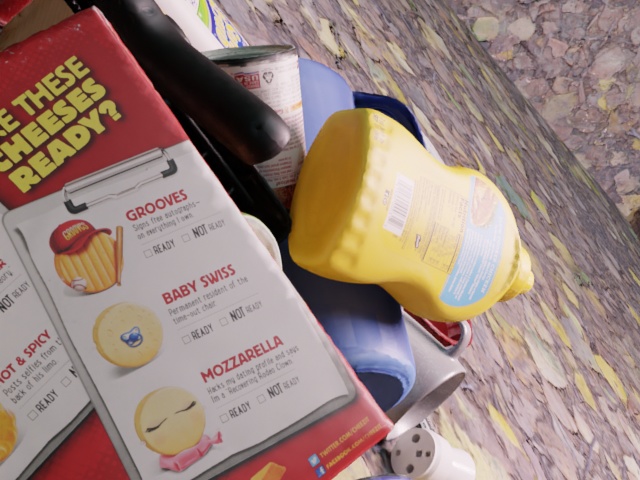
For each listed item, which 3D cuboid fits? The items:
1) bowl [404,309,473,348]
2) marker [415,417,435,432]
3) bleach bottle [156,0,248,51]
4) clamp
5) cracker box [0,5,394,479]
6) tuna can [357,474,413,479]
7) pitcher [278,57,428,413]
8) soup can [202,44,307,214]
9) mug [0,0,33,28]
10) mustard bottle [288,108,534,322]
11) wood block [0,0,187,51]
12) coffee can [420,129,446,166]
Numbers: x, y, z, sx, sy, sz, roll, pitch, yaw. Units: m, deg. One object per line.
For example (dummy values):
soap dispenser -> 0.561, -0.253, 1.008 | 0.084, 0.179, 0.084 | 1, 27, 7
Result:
bowl -> 0.072, 0.043, 0.981 | 0.162, 0.055, 0.162 | 46, 21, -24
marker -> 0.079, 0.146, 0.885 | 0.020, 0.020, 0.121 | 26, 34, -54
bleach bottle -> -0.094, -0.161, 0.924 | 0.250, 0.068, 0.102 | 44, 22, -35
clamp -> -0.081, -0.086, 0.548 | 0.210, 0.036, 0.164 | 48, -11, 17
cracker box -> -0.100, 0.039, 0.427 | 0.214, 0.164, 0.072 | 54, -24, 4
tuna can -> 0.024, 0.170, 0.615 | 0.086, 0.086, 0.034 | 31, 29, -49
pitcher -> -0.005, 0.001, 0.730 | 0.144, 0.149, 0.243 | 17, 46, -40
soup can -> -0.042, -0.060, 0.632 | 0.068, 0.068, 0.102 | -55, 142, -69
mug -> -0.195, -0.204, 0.725 | 0.093, 0.082, 0.117 | 51, 20, -11
mustard bottle -> 0.069, -0.002, 0.651 | 0.191, 0.058, 0.096 | 24, 76, -39
wood block -> -0.139, -0.075, 0.631 | 0.090, 0.091, 0.206 | 42, 23, -32
coffee can -> 0.026, -0.034, 0.873 | 0.102, 0.140, 0.103 | 46, 21, -24
